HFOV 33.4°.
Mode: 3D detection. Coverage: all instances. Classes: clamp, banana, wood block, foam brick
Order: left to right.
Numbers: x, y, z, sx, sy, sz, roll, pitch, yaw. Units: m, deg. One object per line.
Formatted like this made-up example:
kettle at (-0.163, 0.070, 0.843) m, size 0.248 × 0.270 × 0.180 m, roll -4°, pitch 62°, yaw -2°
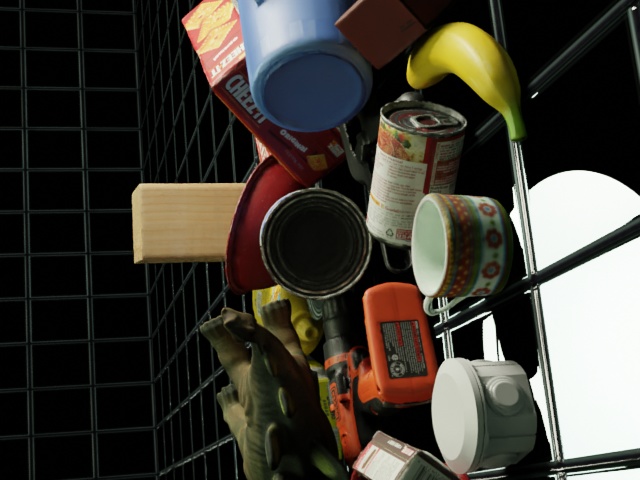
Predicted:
wood block at (-0.120, -0.020, 1.297) m, size 0.091 × 0.205 × 0.090 m, roll 160°, pitch 108°, yaw -74°
clamp at (0.055, -0.091, 0.973) m, size 0.210 × 0.036 × 0.165 m, roll -112°, pitch 23°, yaw -54°
foam brick at (0.060, -0.178, 0.827) m, size 0.053 × 0.051 × 0.078 m, roll 46°, pitch 150°, yaw -9°
banana at (0.102, -0.129, 0.799) m, size 0.198 × 0.037 × 0.070 m, roll -127°, pitch 39°, yaw -65°

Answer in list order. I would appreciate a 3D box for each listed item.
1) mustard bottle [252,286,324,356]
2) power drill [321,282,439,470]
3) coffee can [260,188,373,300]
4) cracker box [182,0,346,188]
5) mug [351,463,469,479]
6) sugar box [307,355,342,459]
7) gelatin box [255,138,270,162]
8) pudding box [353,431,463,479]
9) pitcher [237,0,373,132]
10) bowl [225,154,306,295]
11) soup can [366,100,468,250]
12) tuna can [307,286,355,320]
mustard bottle at (-0.035, 0.088, 1.274) m, size 0.192 × 0.058 × 0.096 m, roll -148°, pitch 58°, yaw -72°
power drill at (0.048, 0.106, 0.982) m, size 0.188 × 0.057 × 0.184 m, roll 115°, pitch 146°, yaw -64°
coffee can at (-0.007, 0.001, 1.034) m, size 0.140 × 0.102 × 0.103 m, roll -149°, pitch 58°, yaw -86°
cracker box at (-0.062, -0.170, 1.164) m, size 0.072 × 0.164 × 0.214 m, roll -40°, pitch 32°, yaw 9°
mug at (0.072, 0.212, 0.852) m, size 0.117 × 0.081 × 0.093 m, roll -108°, pitch 22°, yaw -47°
sugar box at (-0.015, 0.189, 1.241) m, size 0.176 × 0.048 × 0.093 m, roll -154°, pitch 64°, yaw -77°
gelatin box at (-0.057, -0.121, 1.330) m, size 0.073 × 0.030 × 0.089 m, roll 111°, pitch 151°, yaw -55°
pudding box at (0.086, 0.186, 0.753) m, size 0.039 × 0.113 × 0.090 m, roll -52°, pitch 11°, yaw -11°
pitcher at (-0.024, -0.224, 0.994) m, size 0.145 × 0.149 × 0.243 m, roll 102°, pitch 166°, yaw -49°
bowl at (-0.044, -0.010, 1.167) m, size 0.162 × 0.055 × 0.162 m, roll 16°, pitch -90°, yaw -73°
soup can at (0.075, -0.051, 0.847) m, size 0.068 × 0.068 × 0.102 m, roll -116°, pitch 29°, yaw -58°
tuna can at (0.010, 0.043, 1.153) m, size 0.086 × 0.033 × 0.086 m, roll 179°, pitch 90°, yaw -75°
